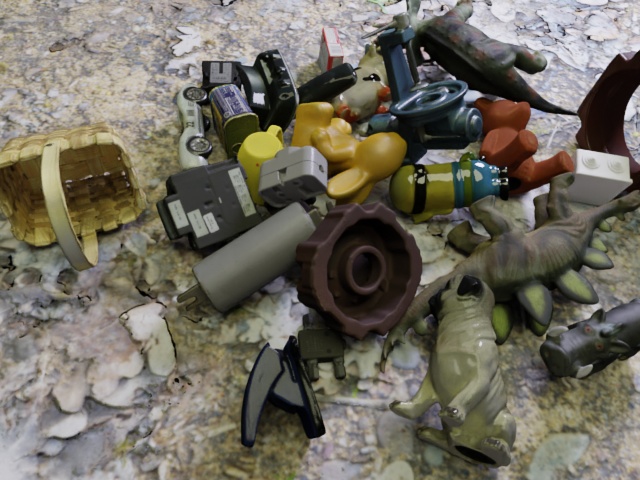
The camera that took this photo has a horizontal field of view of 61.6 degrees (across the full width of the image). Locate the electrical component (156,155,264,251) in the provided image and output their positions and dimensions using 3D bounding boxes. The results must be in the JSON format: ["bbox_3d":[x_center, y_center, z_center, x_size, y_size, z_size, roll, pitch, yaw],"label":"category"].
[{"bbox_3d":[-0.163,-0.050,0.775,0.134,0.058,0.114,-21,93,-20],"label":"electrical component"}]

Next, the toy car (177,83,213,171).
[{"bbox_3d":[-0.204,-0.170,0.872,0.056,0.073,0.202,-6,57,-10],"label":"toy car"}]

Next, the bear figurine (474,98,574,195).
[{"bbox_3d":[0.332,-0.176,0.903,0.120,0.132,0.196,25,58,-20],"label":"bear figurine"}]

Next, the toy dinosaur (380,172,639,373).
[{"bbox_3d":[0.273,0.037,0.765,0.472,0.105,0.199,-22,65,-7],"label":"toy dinosaur"}]

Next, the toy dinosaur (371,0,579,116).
[{"bbox_3d":[0.271,-0.331,0.976,0.192,0.131,0.405,-28,57,-36],"label":"toy dinosaur"}]

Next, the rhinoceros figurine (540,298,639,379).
[{"bbox_3d":[0.364,0.133,0.699,0.190,0.112,0.073,-14,68,-23],"label":"rhinoceros figurine"}]

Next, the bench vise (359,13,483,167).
[{"bbox_3d":[0.137,-0.226,0.836,0.129,0.240,0.224,-35,31,-23],"label":"bench vise"}]

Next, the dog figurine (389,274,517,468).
[{"bbox_3d":[0.191,0.156,0.653,0.121,0.172,0.190,-2,48,44],"label":"dog figurine"}]

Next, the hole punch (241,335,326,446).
[{"bbox_3d":[-0.055,0.180,0.622,0.092,0.142,0.116,-13,70,-9],"label":"hole punch"}]

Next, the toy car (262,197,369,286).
[{"bbox_3d":[-0.002,-0.002,0.792,0.202,0.053,0.089,41,82,22],"label":"toy car"}]

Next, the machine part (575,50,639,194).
[{"bbox_3d":[0.532,-0.193,0.883,0.087,0.201,0.201,-5,57,-12],"label":"machine part"}]

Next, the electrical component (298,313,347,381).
[{"bbox_3d":[0.003,0.140,0.715,0.063,0.021,0.094,-3,56,-8],"label":"electrical component"}]

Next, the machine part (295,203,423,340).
[{"bbox_3d":[0.052,0.039,0.703,0.179,0.056,0.179,-1,92,-31],"label":"machine part"}]

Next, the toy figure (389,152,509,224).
[{"bbox_3d":[0.197,-0.086,0.828,0.180,0.089,0.082,-5,51,16],"label":"toy figure"}]

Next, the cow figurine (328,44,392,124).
[{"bbox_3d":[0.074,-0.275,0.969,0.195,0.085,0.127,-30,68,-20],"label":"cow figurine"}]

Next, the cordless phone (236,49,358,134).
[{"bbox_3d":[-0.038,-0.274,0.913,0.184,0.088,0.147,-25,59,8],"label":"cordless phone"}]

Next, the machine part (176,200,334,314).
[{"bbox_3d":[-0.082,0.023,0.726,0.243,0.079,0.079,-33,64,-7],"label":"machine part"}]

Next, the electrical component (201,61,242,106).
[{"bbox_3d":[-0.177,-0.298,0.978,0.075,0.047,0.119,2,58,-5],"label":"electrical component"}]

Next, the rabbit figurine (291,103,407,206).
[{"bbox_3d":[0.043,-0.128,0.825,0.173,0.121,0.162,7,71,19],"label":"rabbit figurine"}]
